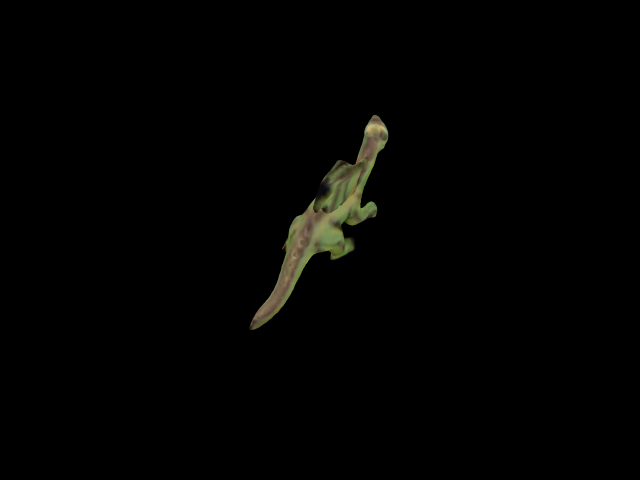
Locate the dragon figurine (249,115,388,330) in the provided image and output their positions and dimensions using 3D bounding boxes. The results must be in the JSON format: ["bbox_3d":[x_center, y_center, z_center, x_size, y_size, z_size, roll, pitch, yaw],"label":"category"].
[{"bbox_3d":[0.003,-0.043,0.850,0.123,0.417,0.238,29,-23,13],"label":"dragon figurine"}]
